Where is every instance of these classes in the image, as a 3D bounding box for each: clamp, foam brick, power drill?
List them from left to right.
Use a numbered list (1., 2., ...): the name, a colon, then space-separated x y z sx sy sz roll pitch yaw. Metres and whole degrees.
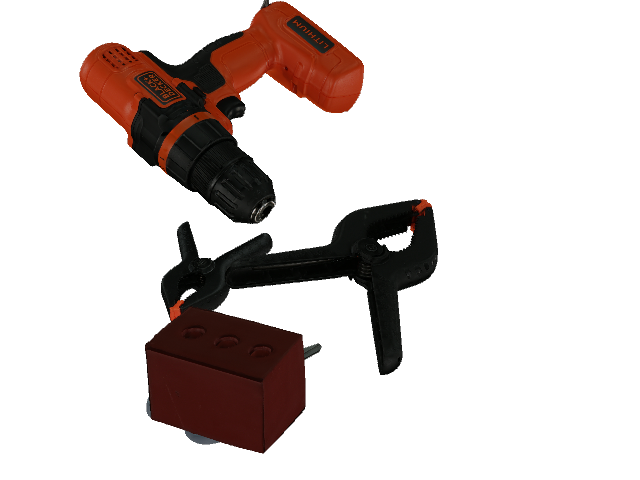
1. clamp: -0.125 0.036 1.241 0.120 0.039 0.171 -2 39 12
2. foam brick: -0.054 0.079 0.613 0.078 0.051 0.052 12 27 22
3. power drill: -0.055 -0.103 0.790 0.184 0.057 0.187 42 47 20
4. clamp: 0.046 0.027 0.905 0.165 0.036 0.209 34 43 26

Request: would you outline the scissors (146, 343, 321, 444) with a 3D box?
1. scissors: -0.064 0.144 1.011 0.201 0.016 0.096 -11 33 -28
